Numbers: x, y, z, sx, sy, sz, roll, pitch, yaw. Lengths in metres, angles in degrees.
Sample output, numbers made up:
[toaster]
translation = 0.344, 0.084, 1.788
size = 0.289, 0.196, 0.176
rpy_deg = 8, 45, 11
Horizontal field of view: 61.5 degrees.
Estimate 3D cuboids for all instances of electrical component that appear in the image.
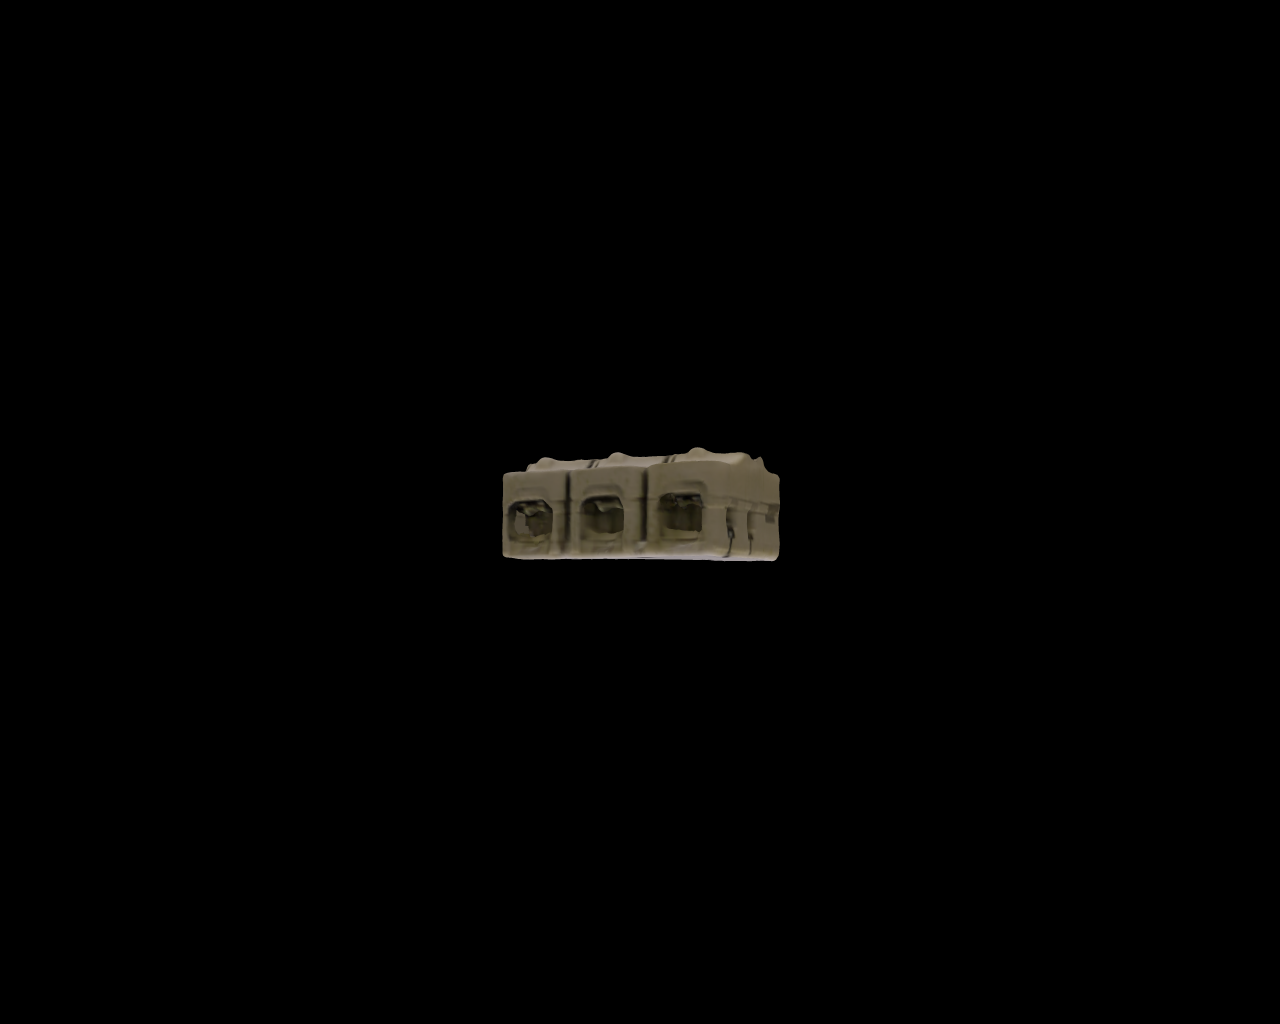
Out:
[electrical component]
translation = 0.001, -0.003, 0.650
size = 0.150, 0.061, 0.089
rpy_deg = -2, -3, 31
